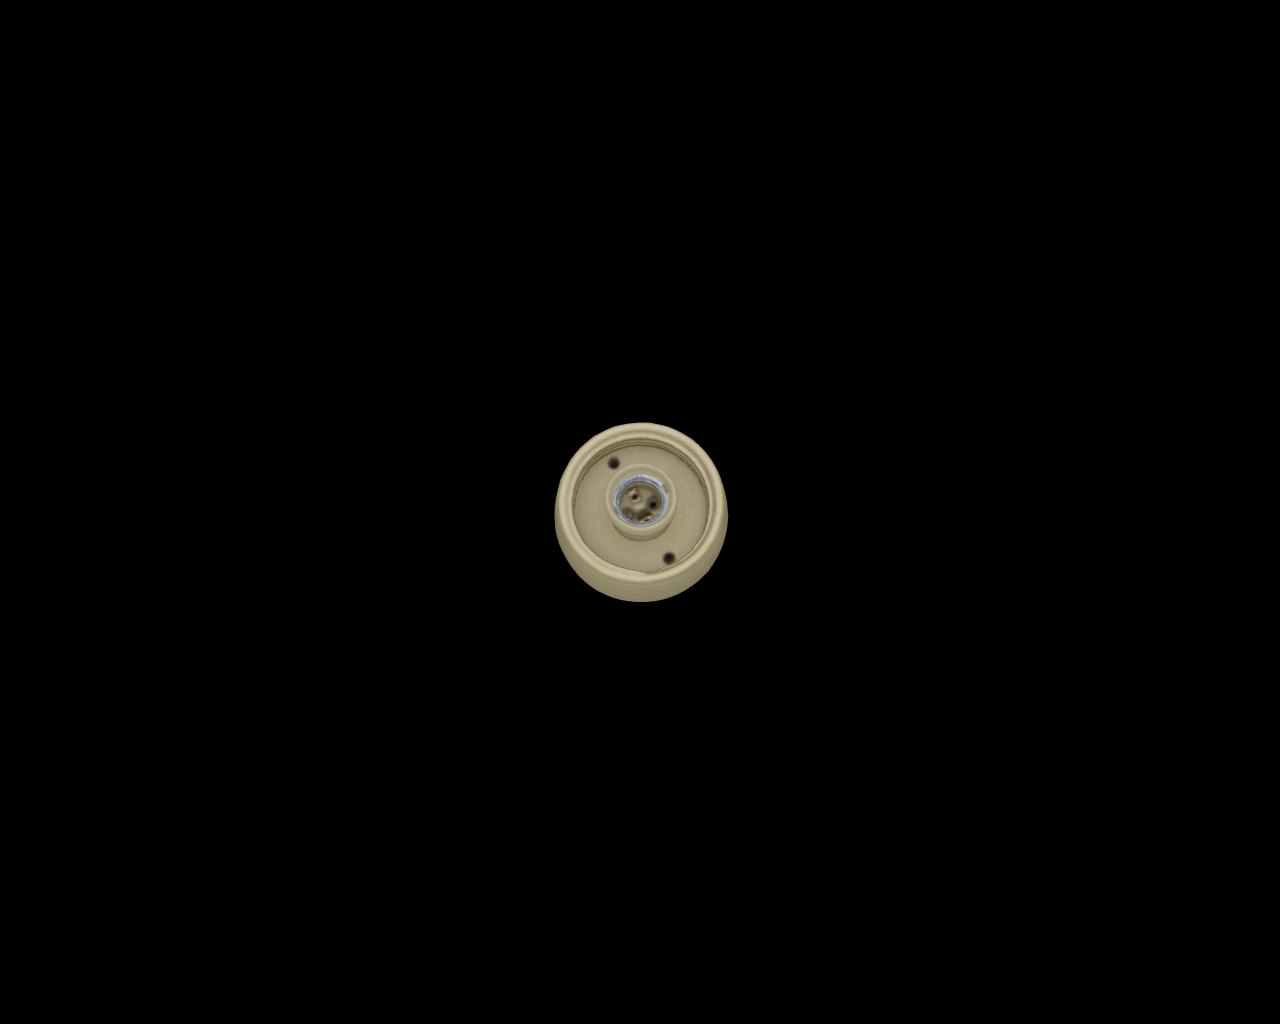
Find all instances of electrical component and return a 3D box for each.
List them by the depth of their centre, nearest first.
[{"bbox_3d":[0.001,-0.003,0.650,0.108,0.108,0.060,0,-13,0],"label":"electrical component"}]
